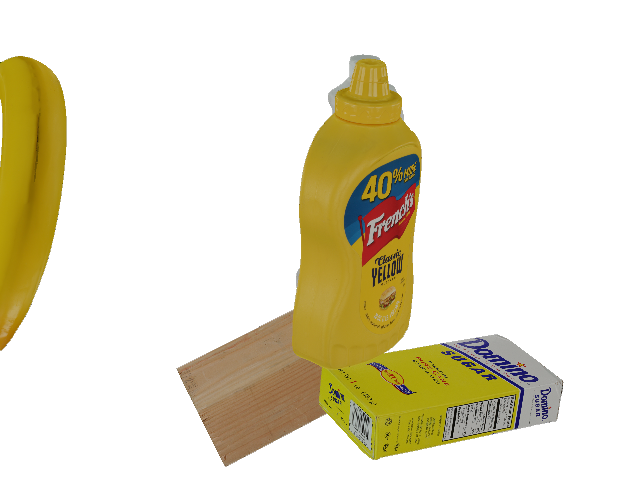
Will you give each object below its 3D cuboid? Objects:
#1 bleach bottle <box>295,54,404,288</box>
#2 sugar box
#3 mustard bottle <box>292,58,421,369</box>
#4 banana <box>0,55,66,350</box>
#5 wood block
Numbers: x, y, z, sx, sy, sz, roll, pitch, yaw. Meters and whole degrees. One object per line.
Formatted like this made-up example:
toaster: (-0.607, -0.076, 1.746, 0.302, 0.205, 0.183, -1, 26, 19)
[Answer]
bleach bottle: (0.030, -0.062, 1.079, 0.102, 0.251, 0.068, -1, 25, -8)
sugar box: (0.098, 0.122, 0.864, 0.176, 0.048, 0.093, -9, 26, -25)
mustard bottle: (0.026, -0.020, 0.677, 0.058, 0.192, 0.096, 21, 30, 36)
banana: (-0.173, -0.035, 0.619, 0.037, 0.198, 0.070, 13, -32, -32)
wood block: (-0.040, 0.148, 1.175, 0.206, 0.091, 0.090, -26, 30, -10)
